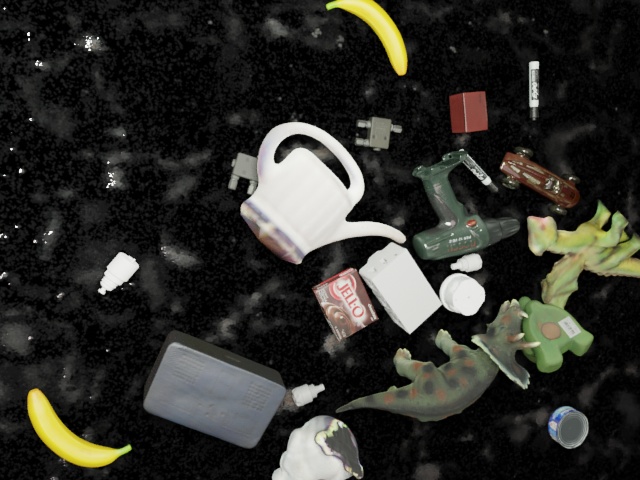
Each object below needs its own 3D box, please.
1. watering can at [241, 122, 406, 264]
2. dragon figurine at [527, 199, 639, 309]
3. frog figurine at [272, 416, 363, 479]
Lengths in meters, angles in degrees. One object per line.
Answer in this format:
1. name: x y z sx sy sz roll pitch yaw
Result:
1. watering can: 0.003 -0.047 0.935 0.225 0.105 0.343 -47 115 -7
2. dragon figurine: 0.581 0.057 1.127 0.241 0.124 0.405 -44 120 10
3. frog figurine: -0.009 0.416 0.981 0.136 0.126 0.157 35 121 -25
